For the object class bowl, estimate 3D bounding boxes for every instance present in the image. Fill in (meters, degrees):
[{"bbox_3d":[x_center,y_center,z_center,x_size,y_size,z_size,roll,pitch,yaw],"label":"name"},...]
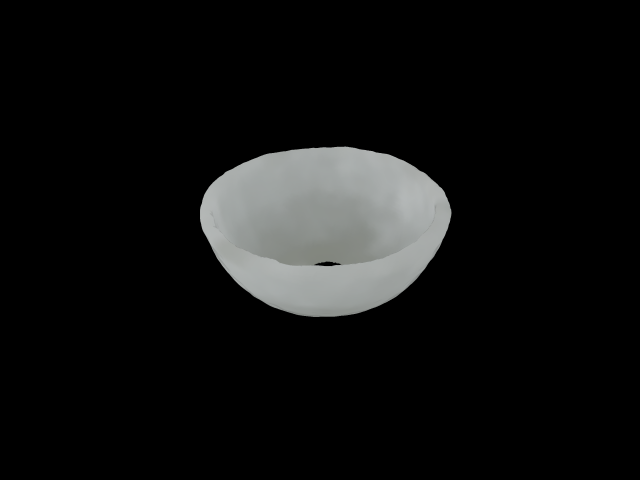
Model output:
[{"bbox_3d":[0.004,0.001,0.400,0.167,0.075,0.167,0,34,0],"label":"bowl"}]
